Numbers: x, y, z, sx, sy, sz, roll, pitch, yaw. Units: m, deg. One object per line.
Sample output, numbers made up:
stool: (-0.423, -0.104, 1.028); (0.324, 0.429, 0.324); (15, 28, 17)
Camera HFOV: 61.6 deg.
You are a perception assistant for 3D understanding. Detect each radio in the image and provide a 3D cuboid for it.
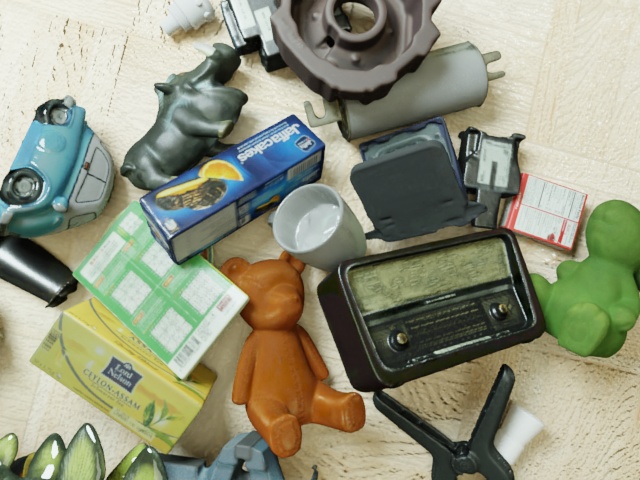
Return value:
radio: (0.124, 0.073, 0.582); (0.230, 0.073, 0.131); (-11, 75, -22)

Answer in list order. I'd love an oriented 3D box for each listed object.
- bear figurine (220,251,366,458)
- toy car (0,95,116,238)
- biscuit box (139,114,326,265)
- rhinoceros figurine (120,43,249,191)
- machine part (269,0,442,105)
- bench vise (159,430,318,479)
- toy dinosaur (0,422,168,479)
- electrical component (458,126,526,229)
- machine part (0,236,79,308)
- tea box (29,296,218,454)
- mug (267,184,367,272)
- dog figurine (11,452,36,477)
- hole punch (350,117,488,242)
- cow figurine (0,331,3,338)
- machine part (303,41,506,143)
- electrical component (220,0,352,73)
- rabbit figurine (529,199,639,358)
bear figurine: (-0.035, 0.110, 0.585); (0.120, 0.132, 0.195); (-5, 93, -33)
toy car: (-0.279, -0.067, 0.584); (0.103, 0.109, 0.161); (26, 68, -28)
biscuit box: (-0.088, -0.058, 0.582); (0.203, 0.059, 0.063); (-34, 68, -22)
rhinoceros figurine: (-0.146, -0.133, 0.607); (0.112, 0.073, 0.190); (34, 86, 11)
machine part: (0.036, -0.231, 0.565); (0.179, 0.056, 0.179); (1, 82, -4)
bench vise: (-0.116, 0.324, 0.564); (0.224, 0.129, 0.240); (6, 84, -3)
toy dinosaur: (-0.198, 0.274, 0.464); (0.472, 0.105, 0.198); (29, 64, 4)
electrical component: (0.201, -0.072, 0.646); (0.075, 0.048, 0.119); (5, 89, -5)
machine part: (-0.339, 0.027, 0.601); (0.139, 0.039, 0.084); (27, 78, -2)
tea box: (-0.203, 0.139, 0.577); (0.169, 0.098, 0.068); (35, 94, -5)
mug: (-0.001, -0.002, 0.602); (0.110, 0.107, 0.081); (3, 65, 33)
dog figurine: (-0.286, 0.324, 0.533); (0.108, 0.192, 0.219); (-16, 105, 1)
hole punch: (0.104, -0.068, 0.612); (0.142, 0.092, 0.115); (-16, 122, 20)
cow figurine: (-0.397, 0.133, 0.573); (0.167, 0.068, 0.098); (-46, 107, 1)
machine part: (0.102, -0.172, 0.626); (0.243, 0.079, 0.079); (-17, 90, -6)
electrical component: (-0.044, -0.266, 0.625); (0.134, 0.058, 0.115); (-19, 88, -5)
rabbit figurine: (0.332, 0.044, 0.609); (0.159, 0.121, 0.170); (16, 102, -21)
